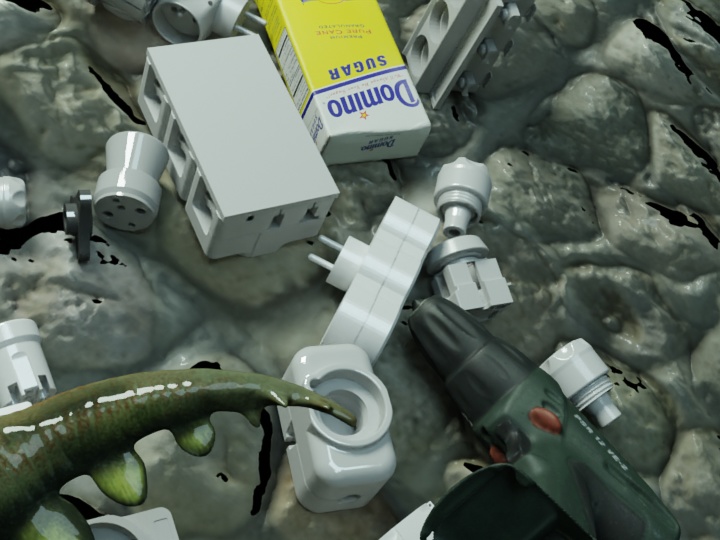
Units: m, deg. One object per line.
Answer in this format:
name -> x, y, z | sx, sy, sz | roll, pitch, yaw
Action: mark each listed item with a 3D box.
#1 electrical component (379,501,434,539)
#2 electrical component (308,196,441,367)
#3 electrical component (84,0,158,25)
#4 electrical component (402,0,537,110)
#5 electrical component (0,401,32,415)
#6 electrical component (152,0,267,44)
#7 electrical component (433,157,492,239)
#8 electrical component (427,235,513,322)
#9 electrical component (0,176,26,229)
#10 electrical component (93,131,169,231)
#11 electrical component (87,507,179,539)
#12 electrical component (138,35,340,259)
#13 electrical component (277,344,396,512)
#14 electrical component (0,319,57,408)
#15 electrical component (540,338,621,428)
electrical component -> 0.037, 0.181, 0.654 | 0.089, 0.050, 0.055 | -30, 73, -33
electrical component -> 0.000, 0.000, 0.758 | 0.074, 0.052, 0.138 | 28, 53, -1
electrical component -> -0.175, -0.232, 0.830 | 0.051, 0.080, 0.080 | 29, 53, -7
electrical component -> 0.090, -0.200, 0.881 | 0.063, 0.121, 0.078 | 2, 58, -23
electrical component -> -0.210, 0.123, 0.588 | 0.083, 0.047, 0.075 | -14, 45, -28
electrical component -> -0.113, -0.209, 0.859 | 0.079, 0.043, 0.077 | 27, 52, -2
electrical component -> 0.077, -0.052, 0.828 | 0.043, 0.043, 0.062 | 20, 55, -7
electrical component -> 0.077, 0.008, 0.787 | 0.066, 0.048, 0.055 | -8, 69, -25
electrical component -> -0.251, -0.044, 0.704 | 0.061, 0.035, 0.035 | -2, 59, -19
electrical component -> -0.158, -0.061, 0.743 | 0.045, 0.045, 0.055 | 13, 55, -13
electrical component -> -0.144, 0.169, 0.589 | 0.089, 0.055, 0.050 | -10, 62, -26
electrical component -> -0.091, -0.089, 0.776 | 0.089, 0.061, 0.150 | -14, 64, -28
electrical component -> -0.015, 0.097, 0.683 | 0.054, 0.059, 0.095 | -3, 59, -22
electrical component -> -0.208, 0.059, 0.650 | 0.040, 0.040, 0.046 | -17, 72, -29
electrical component -> 0.161, 0.084, 0.770 | 0.043, 0.043, 0.062 | -26, 71, -32
